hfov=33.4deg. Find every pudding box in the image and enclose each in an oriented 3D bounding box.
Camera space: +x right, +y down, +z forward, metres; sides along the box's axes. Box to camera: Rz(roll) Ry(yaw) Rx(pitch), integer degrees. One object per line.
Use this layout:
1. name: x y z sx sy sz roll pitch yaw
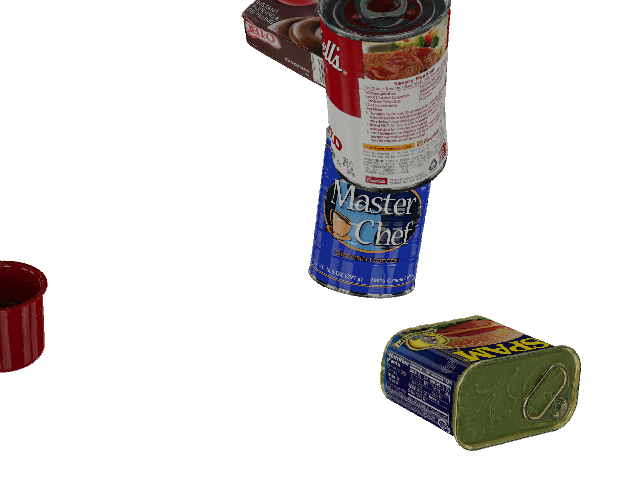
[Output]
1. pudding box: 0.015 -0.155 0.766 0.114 0.090 0.039 33 -24 20

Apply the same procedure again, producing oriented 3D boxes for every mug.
1. mug: -0.322 0.084 1.062 0.093 0.081 0.117 8 30 5

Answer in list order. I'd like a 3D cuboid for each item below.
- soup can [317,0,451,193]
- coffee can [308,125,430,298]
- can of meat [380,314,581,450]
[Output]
1. soup can: 0.036 -0.085 0.575 0.068 0.102 0.068 -3 43 3
2. coffee can: 0.048 -0.030 0.988 0.103 0.140 0.103 7 18 -2
3. can of meat: 0.101 0.088 0.691 0.101 0.057 0.084 -6 15 -31
